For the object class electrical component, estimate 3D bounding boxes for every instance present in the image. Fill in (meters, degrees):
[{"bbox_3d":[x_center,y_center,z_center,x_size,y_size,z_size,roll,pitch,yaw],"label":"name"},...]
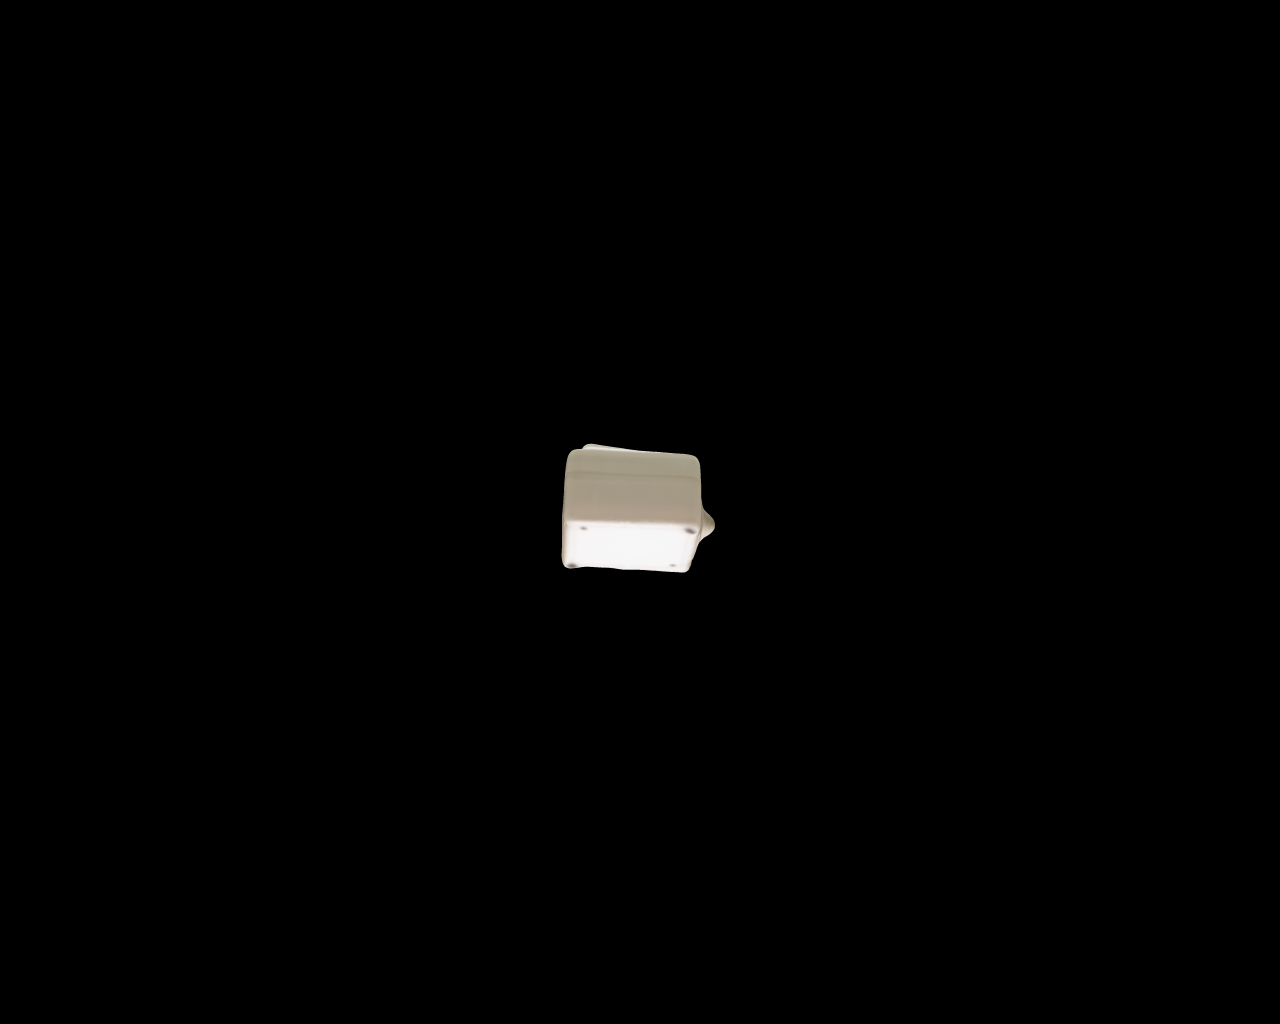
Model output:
[{"bbox_3d":[0.001,-0.003,0.650,0.096,0.061,0.061,3,-32,-5],"label":"electrical component"}]
